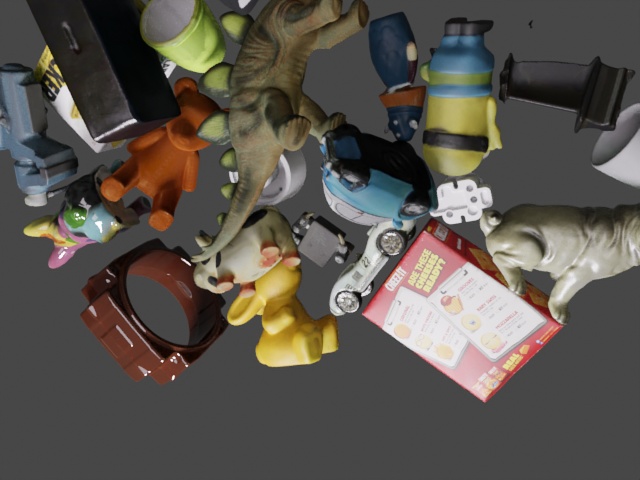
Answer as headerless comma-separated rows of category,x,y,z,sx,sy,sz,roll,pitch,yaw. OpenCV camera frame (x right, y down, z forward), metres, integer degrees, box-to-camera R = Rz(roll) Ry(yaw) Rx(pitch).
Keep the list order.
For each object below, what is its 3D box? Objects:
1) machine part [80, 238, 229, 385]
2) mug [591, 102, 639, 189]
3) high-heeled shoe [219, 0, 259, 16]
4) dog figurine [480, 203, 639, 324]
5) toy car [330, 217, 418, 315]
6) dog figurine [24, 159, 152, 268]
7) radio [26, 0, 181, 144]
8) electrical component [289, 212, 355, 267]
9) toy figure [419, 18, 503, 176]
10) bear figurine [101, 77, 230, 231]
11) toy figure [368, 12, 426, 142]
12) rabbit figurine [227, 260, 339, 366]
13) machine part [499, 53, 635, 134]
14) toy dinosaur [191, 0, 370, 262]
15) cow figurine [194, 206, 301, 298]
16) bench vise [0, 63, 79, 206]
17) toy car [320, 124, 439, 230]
machine part,-0.256,0.109,0.861,0.087,0.201,0.201,-37,94,26
mug,0.381,-0.100,0.593,0.107,0.081,0.109,31,120,-5
high-heeled shoe,-0.028,-0.371,0.616,0.086,0.249,0.145,50,169,37
dog figurine,0.304,-0.017,0.614,0.172,0.121,0.190,30,132,-12
toy car,0.074,0.029,0.768,0.056,0.073,0.201,37,120,6
dog figurine,-0.400,-0.027,0.884,0.219,0.191,0.108,-30,104,14
radio,-0.272,-0.244,0.681,0.073,0.131,0.229,-19,99,16
electrical component,-0.001,-0.001,0.803,0.102,0.045,0.078,41,119,2
toy figure,0.163,-0.167,0.643,0.082,0.089,0.179,39,139,55
bear figurine,-0.215,-0.128,0.795,0.120,0.132,0.196,37,127,-21
toy figure,0.100,-0.200,0.673,0.058,0.064,0.154,-18,110,-8
rabbit figurine,-0.058,0.105,0.848,0.162,0.122,0.173,-8,94,34
machine part,0.276,-0.172,0.618,0.139,0.039,0.084,19,101,18
toy dinosaur,-0.066,-0.172,0.689,0.199,0.105,0.471,23,98,37
cow figurine,-0.123,0.018,0.811,0.195,0.127,0.085,-35,138,30
bench vise,-0.498,-0.168,0.843,0.241,0.129,0.223,13,130,18
toy car,0.060,-0.066,0.662,0.161,0.109,0.103,13,138,-29
